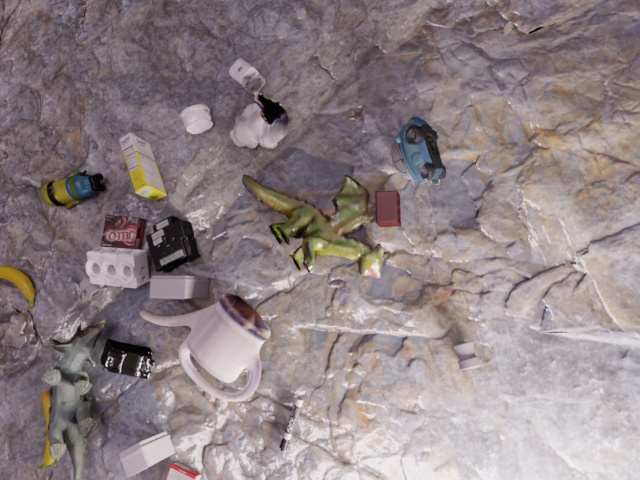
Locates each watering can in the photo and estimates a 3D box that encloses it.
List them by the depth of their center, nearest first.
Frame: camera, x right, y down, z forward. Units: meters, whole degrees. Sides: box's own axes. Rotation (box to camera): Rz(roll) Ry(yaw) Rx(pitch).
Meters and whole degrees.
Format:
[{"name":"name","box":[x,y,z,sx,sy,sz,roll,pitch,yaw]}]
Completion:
[{"name":"watering can","box":[-0.264,0.221,1.235,0.350,0.103,0.224,40,91,14]}]

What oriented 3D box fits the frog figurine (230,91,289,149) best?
[{"name":"frog figurine","box":[-0.158,-0.291,1.342,0.138,0.124,0.156,54,134,12]}]

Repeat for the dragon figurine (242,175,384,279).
[{"name":"dragon figurine","box":[0.004,-0.062,1.241,0.244,0.120,0.415,-32,72,-9]}]
